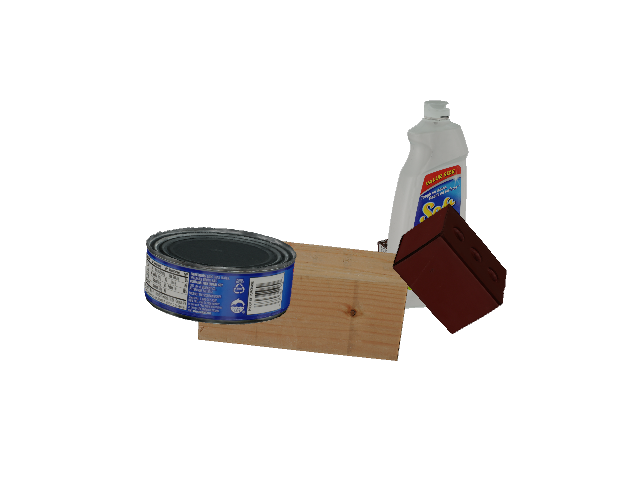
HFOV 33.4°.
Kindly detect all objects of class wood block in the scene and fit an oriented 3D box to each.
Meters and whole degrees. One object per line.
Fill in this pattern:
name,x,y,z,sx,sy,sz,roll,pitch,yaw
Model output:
wood block,-0.018,0.058,1.112,0.206,0.091,0.090,7,19,0

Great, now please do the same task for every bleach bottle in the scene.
bleach bottle,0.129,-0.046,1.316,0.102,0.251,0.068,-4,17,-17

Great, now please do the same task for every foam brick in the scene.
foam brick,0.103,0.023,0.839,0.051,0.078,0.053,-35,16,28

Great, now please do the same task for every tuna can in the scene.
tuna can,-0.058,0.019,0.612,0.086,0.034,0.086,6,14,-2

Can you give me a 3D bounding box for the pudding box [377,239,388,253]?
pudding box,0.155,0.019,1.595,0.113,0.039,0.090,-17,26,-20
